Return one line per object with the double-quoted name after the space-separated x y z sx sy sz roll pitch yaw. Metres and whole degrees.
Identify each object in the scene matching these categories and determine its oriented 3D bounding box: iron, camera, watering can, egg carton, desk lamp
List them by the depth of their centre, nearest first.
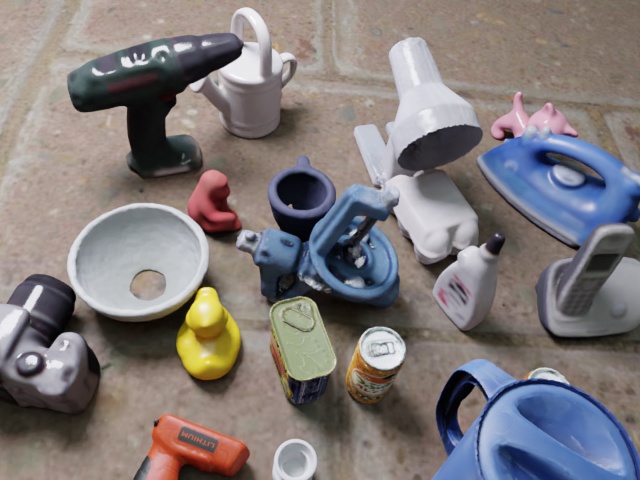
-0.317 0.107 0.640 0.143 0.101 0.137 12 53 1 "camera"
0.160 -0.038 0.834 0.107 0.069 0.150 -17 58 -19 "egg carton"
0.132 -0.167 0.834 0.118 0.213 0.203 -10 56 -14 "desk lamp"
0.368 -0.101 0.865 0.257 0.141 0.119 35 57 17 "iron"
-0.112 -0.255 0.875 0.100 0.194 0.173 32 56 15 "watering can"

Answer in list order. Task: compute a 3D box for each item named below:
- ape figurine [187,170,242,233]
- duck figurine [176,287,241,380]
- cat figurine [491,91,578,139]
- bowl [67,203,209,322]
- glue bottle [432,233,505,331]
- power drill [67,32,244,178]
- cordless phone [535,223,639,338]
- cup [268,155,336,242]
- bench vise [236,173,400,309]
-0.145 -0.058 0.790 0.076 0.092 0.078 4 54 -5 "ape figurine"
-0.133 0.106 0.677 0.077 0.086 0.104 -2 54 -9 "duck figurine"
0.354 -0.190 0.942 0.067 0.118 0.127 -19 59 -20 "cat figurine"
-0.221 0.039 0.720 0.167 0.075 0.167 4 54 -5 "bowl"
0.193 0.044 0.714 0.037 0.173 0.078 -28 62 -25 "glue bottle"
-0.219 -0.189 0.802 0.230 0.208 0.075 -13 57 -17 "power drill"
0.370 0.046 0.731 0.148 0.185 0.094 -4 55 -11 "cordless phone"
-0.028 -0.050 0.800 0.092 0.095 0.117 3 54 -6 "cup"
0.008 0.012 0.682 0.207 0.220 0.121 -5 55 -12 "bench vise"
